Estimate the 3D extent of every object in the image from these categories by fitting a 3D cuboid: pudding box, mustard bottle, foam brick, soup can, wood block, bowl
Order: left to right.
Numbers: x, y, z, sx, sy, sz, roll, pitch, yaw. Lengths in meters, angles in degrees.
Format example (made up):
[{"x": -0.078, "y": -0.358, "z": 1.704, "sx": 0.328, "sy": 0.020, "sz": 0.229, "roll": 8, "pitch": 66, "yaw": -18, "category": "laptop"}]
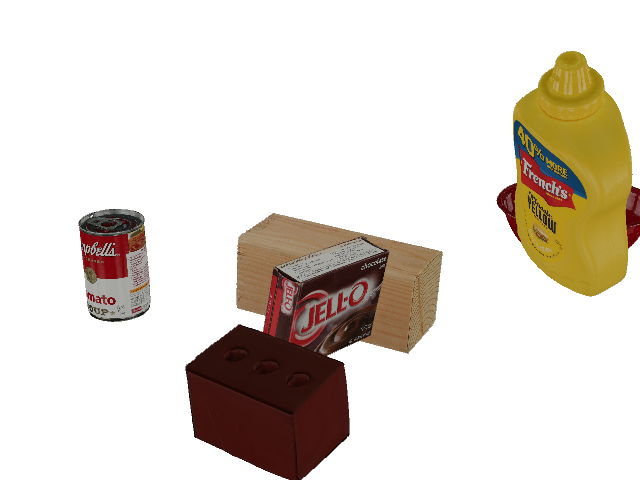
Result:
[{"x": -0.216, "y": 0.026, "z": 1.124, "sx": 0.068, "sy": 0.102, "sz": 0.068, "roll": 0, "pitch": 23, "yaw": 0, "category": "soup can"}, {"x": -0.030, "y": 0.091, "z": 0.607, "sx": 0.078, "sy": 0.051, "sz": 0.052, "roll": 17, "pitch": 34, "yaw": 30, "category": "foam brick"}, {"x": 0.003, "y": 0.053, "z": 0.910, "sx": 0.039, "sy": 0.090, "sz": 0.113, "roll": 31, "pitch": 35, "yaw": 32, "category": "pudding box"}, {"x": 0.019, "y": 0.044, "z": 1.174, "sx": 0.206, "sy": 0.091, "sz": 0.090, "roll": 14, "pitch": 25, "yaw": 22, "category": "wood block"}, {"x": 0.170, "y": -0.051, "z": 0.727, "sx": 0.058, "sy": 0.096, "sz": 0.191, "roll": -27, "pitch": -39, "yaw": -11, "category": "mustard bottle"}, {"x": 0.262, "y": -0.016, "z": 1.101, "sx": 0.162, "sy": 0.055, "sz": 0.162, "roll": -2, "pitch": 22, "yaw": 0, "category": "bowl"}]
